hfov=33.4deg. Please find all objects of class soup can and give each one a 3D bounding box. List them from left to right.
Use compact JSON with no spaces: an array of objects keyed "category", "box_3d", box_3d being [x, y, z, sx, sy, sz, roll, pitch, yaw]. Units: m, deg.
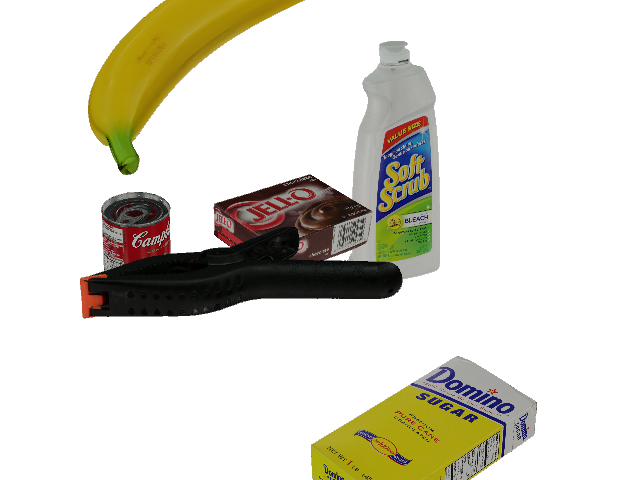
[{"category":"soup can","box_3d":[-0.186,0.012,1.081,0.068,0.102,0.068,2,30,-2]}]

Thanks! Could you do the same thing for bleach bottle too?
[{"category":"bleach bottle","box_3d":[0.075,-0.084,1.134,0.102,0.251,0.068,-10,23,-13]}]

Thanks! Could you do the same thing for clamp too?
[{"category":"clamp","box_3d":[-0.060,0.026,0.742,0.209,0.036,0.165,-10,14,-34]}]

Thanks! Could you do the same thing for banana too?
[{"category":"banana","box_3d":[-0.060,-0.107,0.567,0.070,0.197,0.037,31,-28,20]}]

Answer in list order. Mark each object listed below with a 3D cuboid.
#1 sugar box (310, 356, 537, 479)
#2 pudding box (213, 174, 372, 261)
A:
[{"category":"sugar box","box_3d":[0.088,0.165,0.886,0.175,0.048,0.093,-28,40,-31]},{"category":"pudding box","box_3d":[-0.025,-0.015,0.947,0.113,0.039,0.090,-18,37,-36]}]
